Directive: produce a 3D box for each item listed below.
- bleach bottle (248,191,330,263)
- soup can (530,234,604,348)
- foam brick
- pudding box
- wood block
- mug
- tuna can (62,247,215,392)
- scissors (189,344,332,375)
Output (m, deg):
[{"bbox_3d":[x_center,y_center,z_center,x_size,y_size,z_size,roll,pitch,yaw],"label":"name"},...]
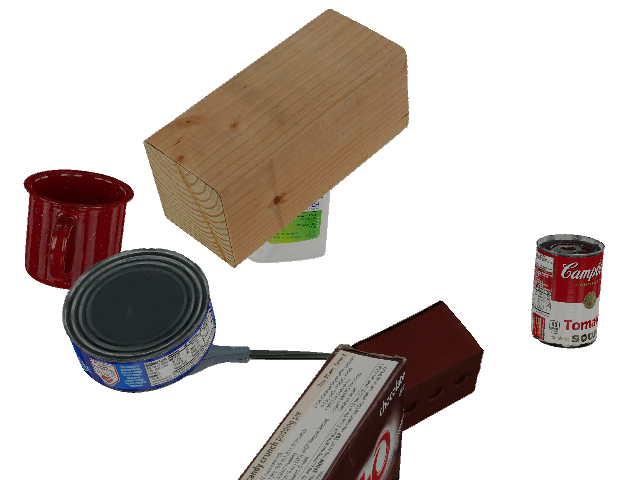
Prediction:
[{"bbox_3d":[-0.037,-0.103,1.220,0.102,0.251,0.068,-5,21,-22],"label":"bleach bottle"},{"bbox_3d":[0.253,0.052,1.098,0.068,0.102,0.068,0,17,0],"label":"soup can"},{"bbox_3d":[0.065,0.089,0.734,0.078,0.053,0.051,-25,53,-22],"label":"foam brick"},{"bbox_3d":[0.002,0.112,0.468,0.039,0.090,0.113,12,31,18],"label":"pudding box"},{"bbox_3d":[-0.029,-0.087,0.866,0.090,0.091,0.205,35,61,30],"label":"wood block"},{"bbox_3d":[-0.213,-0.004,0.920,0.093,0.081,0.117,8,20,-6],"label":"mug"},{"bbox_3d":[-0.105,0.046,0.627,0.086,0.086,0.034,0,-44,7],"label":"tuna can"},{"bbox_3d":[-0.092,0.120,1.065,0.202,0.016,0.096,6,17,9],"label":"scissors"}]
